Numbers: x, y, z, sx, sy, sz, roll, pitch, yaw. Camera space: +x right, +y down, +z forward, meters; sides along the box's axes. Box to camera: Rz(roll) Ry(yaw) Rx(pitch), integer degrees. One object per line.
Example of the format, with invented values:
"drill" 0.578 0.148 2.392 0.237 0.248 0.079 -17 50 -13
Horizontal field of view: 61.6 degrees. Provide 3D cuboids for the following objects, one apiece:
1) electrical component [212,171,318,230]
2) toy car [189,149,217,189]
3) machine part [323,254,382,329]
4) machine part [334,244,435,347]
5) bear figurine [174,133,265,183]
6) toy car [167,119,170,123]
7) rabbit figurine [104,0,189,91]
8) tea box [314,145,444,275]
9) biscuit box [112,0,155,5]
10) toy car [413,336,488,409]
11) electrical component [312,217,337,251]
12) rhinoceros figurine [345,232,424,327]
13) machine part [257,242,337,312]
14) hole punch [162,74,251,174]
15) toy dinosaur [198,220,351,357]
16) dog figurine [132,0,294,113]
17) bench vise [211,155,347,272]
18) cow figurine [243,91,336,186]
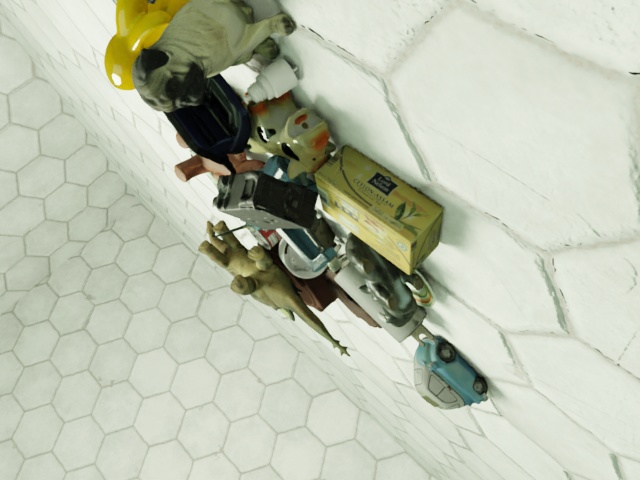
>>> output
"electrical component" -0.070 -0.051 0.775 0.134 0.058 0.115 20 169 -38
"toy car" -0.212 -0.149 1.187 0.056 0.073 0.201 32 159 50
"machine part" 0.081 0.108 1.111 0.179 0.056 0.179 43 164 15
"machine part" 0.109 0.103 0.986 0.243 0.079 0.079 43 164 5
"bear figurine" -0.180 -0.135 1.052 0.196 0.132 0.120 45 138 27
"toy car" -0.210 -0.232 0.951 0.202 0.089 0.053 25 158 54
"rabbit figurine" -0.217 -0.270 0.730 0.122 0.173 0.162 49 168 3
"tea box" 0.078 -0.041 0.728 0.170 0.068 0.098 38 163 23
"biscuit box" -0.271 -0.365 0.832 0.202 0.063 0.059 52 162 -23
"toy car" 0.235 0.269 1.031 0.162 0.103 0.109 46 165 7
"electrical component" -0.003 -0.004 1.033 0.045 0.078 0.102 -19 126 32
"rhinoceros figurine" 0.099 0.066 0.853 0.112 0.073 0.190 16 145 56
"machine part" -0.050 0.069 1.290 0.201 0.087 0.201 28 155 49
"hole punch" -0.149 -0.174 0.742 0.142 0.092 0.115 50 -175 9
"toy dinosaur" -0.116 0.089 1.163 0.472 0.105 0.198 40 177 37
"dog figurine" -0.149 -0.223 0.639 0.121 0.190 0.172 49 165 -10
"bench vise" -0.055 -0.032 0.927 0.240 0.129 0.223 51 131 7
"cow figurine" -0.055 -0.151 0.771 0.195 0.085 0.127 19 143 53
